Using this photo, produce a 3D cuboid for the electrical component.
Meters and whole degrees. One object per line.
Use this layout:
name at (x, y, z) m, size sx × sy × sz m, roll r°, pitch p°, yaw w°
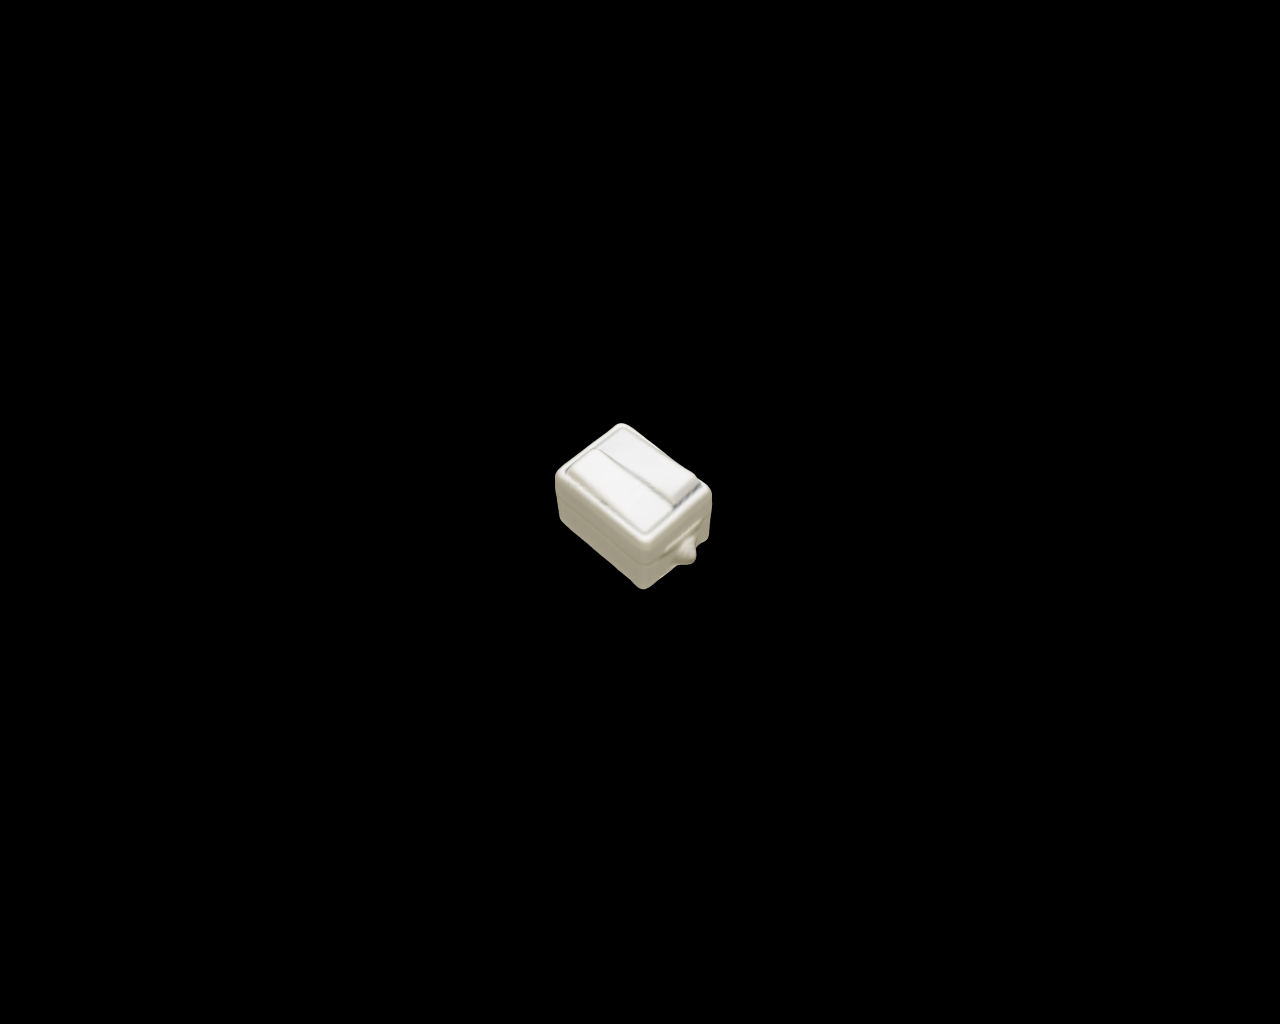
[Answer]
electrical component at (0.001, -0.003, 0.650) m, size 0.062 × 0.061 × 0.096 m, roll -39°, pitch 63°, yaw -25°
